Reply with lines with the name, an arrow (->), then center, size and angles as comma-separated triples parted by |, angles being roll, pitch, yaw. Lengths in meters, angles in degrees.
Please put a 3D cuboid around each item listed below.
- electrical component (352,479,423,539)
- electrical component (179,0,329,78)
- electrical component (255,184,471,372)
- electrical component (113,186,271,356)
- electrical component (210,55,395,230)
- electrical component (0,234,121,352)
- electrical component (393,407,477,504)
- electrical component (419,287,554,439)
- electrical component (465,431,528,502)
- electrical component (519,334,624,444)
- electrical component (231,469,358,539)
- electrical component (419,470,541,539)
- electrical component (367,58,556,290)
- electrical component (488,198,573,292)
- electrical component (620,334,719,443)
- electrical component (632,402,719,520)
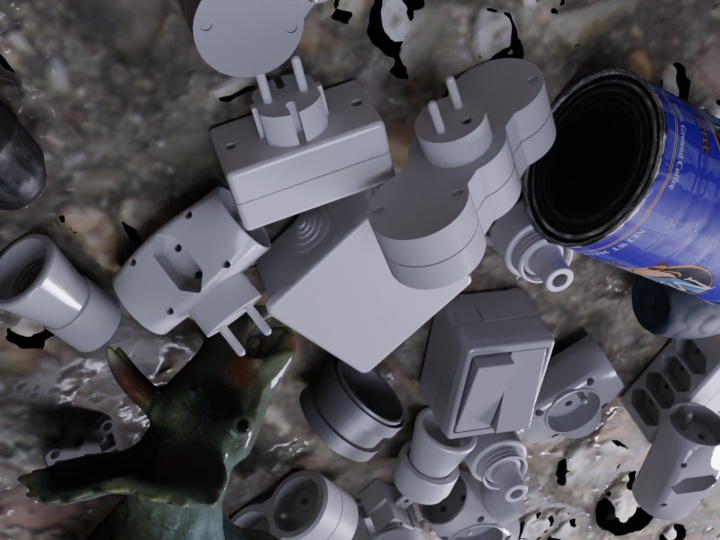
electrical component -> 0.017, 0.191, 0.780 | 0.066, 0.055, 0.048 | -45, 130, 16
electrical component -> -0.024, -0.142, 0.476 | 0.052, 0.073, 0.138 | 26, 114, -36
electrical component -> 0.000, 0.000, 0.620 | 0.100, 0.048, 0.100 | -42, 131, 14
electrical component -> -0.080, 0.009, 0.582 | 0.077, 0.043, 0.079 | -39, 86, 11
electrical component -> -0.034, -0.074, 0.547 | 0.083, 0.047, 0.075 | -20, 132, -6
electrical component -> -0.160, 0.016, 0.575 | 0.044, 0.044, 0.065 | -35, 137, 8
electrical component -> 0.051, 0.130, 0.751 | 0.045, 0.045, 0.055 | 5, 126, -25
electrical component -> 0.081, 0.068, 0.701 | 0.062, 0.061, 0.096 | -5, 129, -18
electrical component -> 0.099, 0.135, 0.762 | 0.048, 0.062, 0.048 | -11, 131, -13
electrical component -> 0.147, 0.094, 0.760 | 0.077, 0.044, 0.079 | -33, 133, 6
electrical component -> -0.057, 0.203, 0.762 | 0.138, 0.052, 0.074 | -37, 132, 11
electrical component -> 0.097, 0.175, 0.802 | 0.079, 0.044, 0.077 | -33, 133, 19
electrical component -> 0.050, -0.064, 0.548 | 0.138, 0.052, 0.073 | -55, 141, -29
electrical component -> 0.106, -0.013, 0.644 | 0.043, 0.062, 0.043 | -11, 131, -13
electrical component -> 0.253, 0.090, 0.798 | 0.076, 0.047, 0.083 | 18, 119, -32
electrical component -> 0.243, 0.135, 0.767 | 0.079, 0.043, 0.077 | -3, 128, -20
